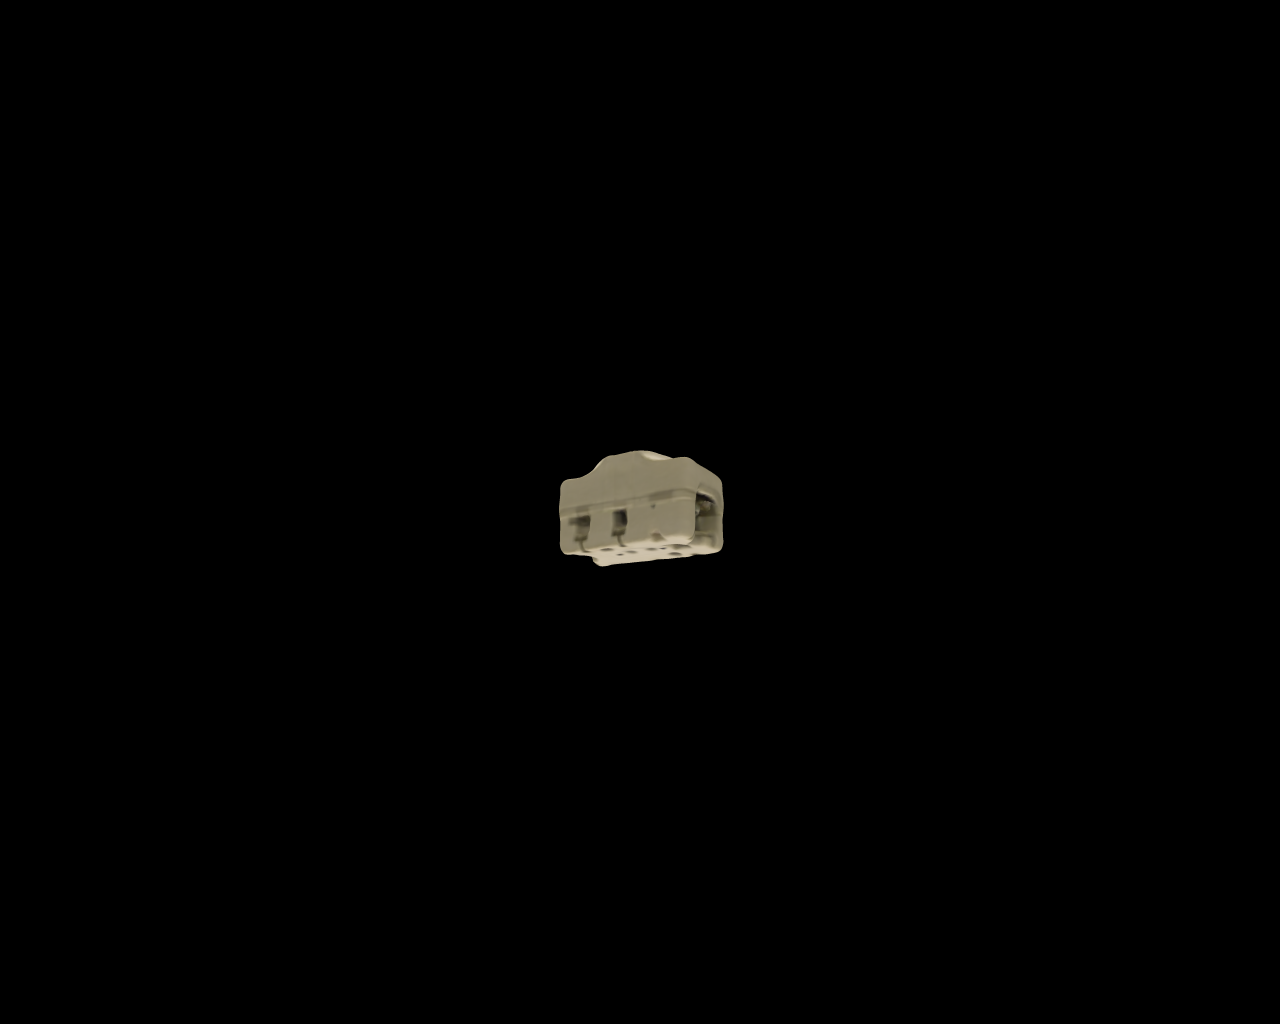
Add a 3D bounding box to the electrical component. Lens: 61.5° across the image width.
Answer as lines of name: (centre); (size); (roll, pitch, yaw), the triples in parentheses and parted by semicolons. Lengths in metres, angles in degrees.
electrical component: (0.001, -0.003, 0.650); (0.089, 0.056, 0.050); (-9, -19, 29)
